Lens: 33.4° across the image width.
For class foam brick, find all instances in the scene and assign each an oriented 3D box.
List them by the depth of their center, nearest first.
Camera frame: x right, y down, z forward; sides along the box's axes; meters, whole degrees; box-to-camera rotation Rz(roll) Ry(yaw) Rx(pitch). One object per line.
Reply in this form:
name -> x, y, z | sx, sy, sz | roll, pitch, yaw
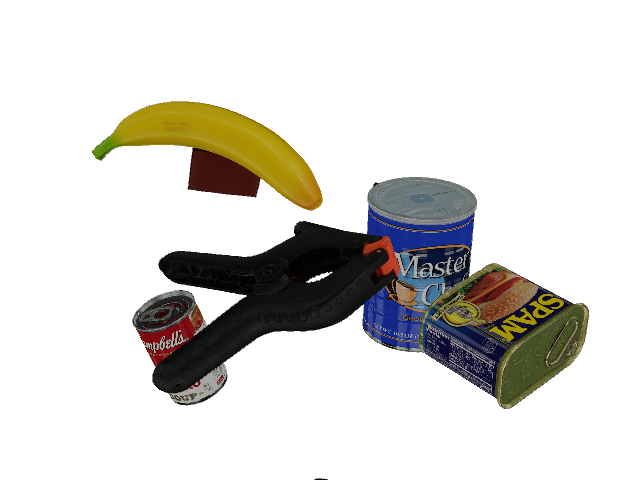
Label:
foam brick -> -0.103, -0.085, 1.169 | 0.078, 0.051, 0.053 | 7, 29, -6

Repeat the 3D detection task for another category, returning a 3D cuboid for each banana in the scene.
banana -> -0.085, -0.076, 0.876 | 0.198, 0.069, 0.037 | 13, -9, 13

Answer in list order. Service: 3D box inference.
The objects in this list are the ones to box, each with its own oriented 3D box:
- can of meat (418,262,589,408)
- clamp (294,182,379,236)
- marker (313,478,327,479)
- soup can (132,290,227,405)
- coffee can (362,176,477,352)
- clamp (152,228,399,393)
can of meat -> 0.137, 0.068, 0.805 | 0.101, 0.057, 0.084 | -27, 41, -33
clamp -> 0.082, 0.014, 1.246 | 0.164, 0.036, 0.210 | -22, 52, -39
marker -> -0.027, 0.140, 0.480 | 0.020, 0.020, 0.120 | 0, 16, 34
soup can -> -0.145, 0.112, 1.114 | 0.068, 0.102, 0.068 | -16, 29, 9
coffee can -> 0.094, 0.022, 1.031 | 0.103, 0.140, 0.103 | 1, 25, -1
clamp -> -0.035, 0.040, 0.691 | 0.172, 0.120, 0.039 | -12, -43, 17
